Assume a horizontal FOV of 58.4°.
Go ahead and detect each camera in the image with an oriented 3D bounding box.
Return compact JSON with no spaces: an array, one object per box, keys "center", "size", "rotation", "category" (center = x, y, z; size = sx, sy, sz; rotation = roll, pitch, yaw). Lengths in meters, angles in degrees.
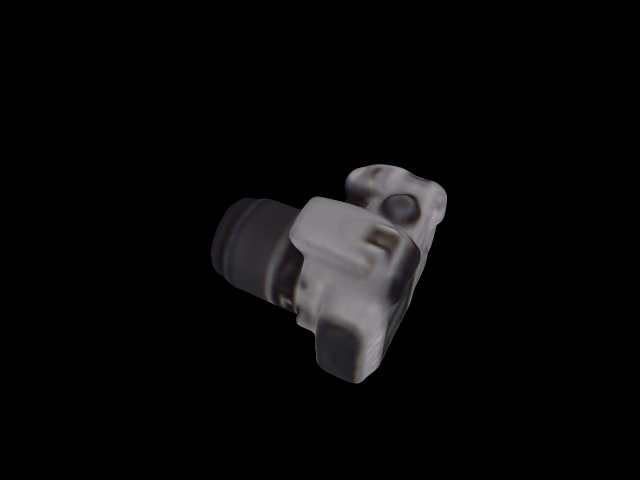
[{"center":[0.004,0.001,0.400],"size":[0.136,0.101,0.143],"rotation":[21,56,15],"category":"camera"}]
